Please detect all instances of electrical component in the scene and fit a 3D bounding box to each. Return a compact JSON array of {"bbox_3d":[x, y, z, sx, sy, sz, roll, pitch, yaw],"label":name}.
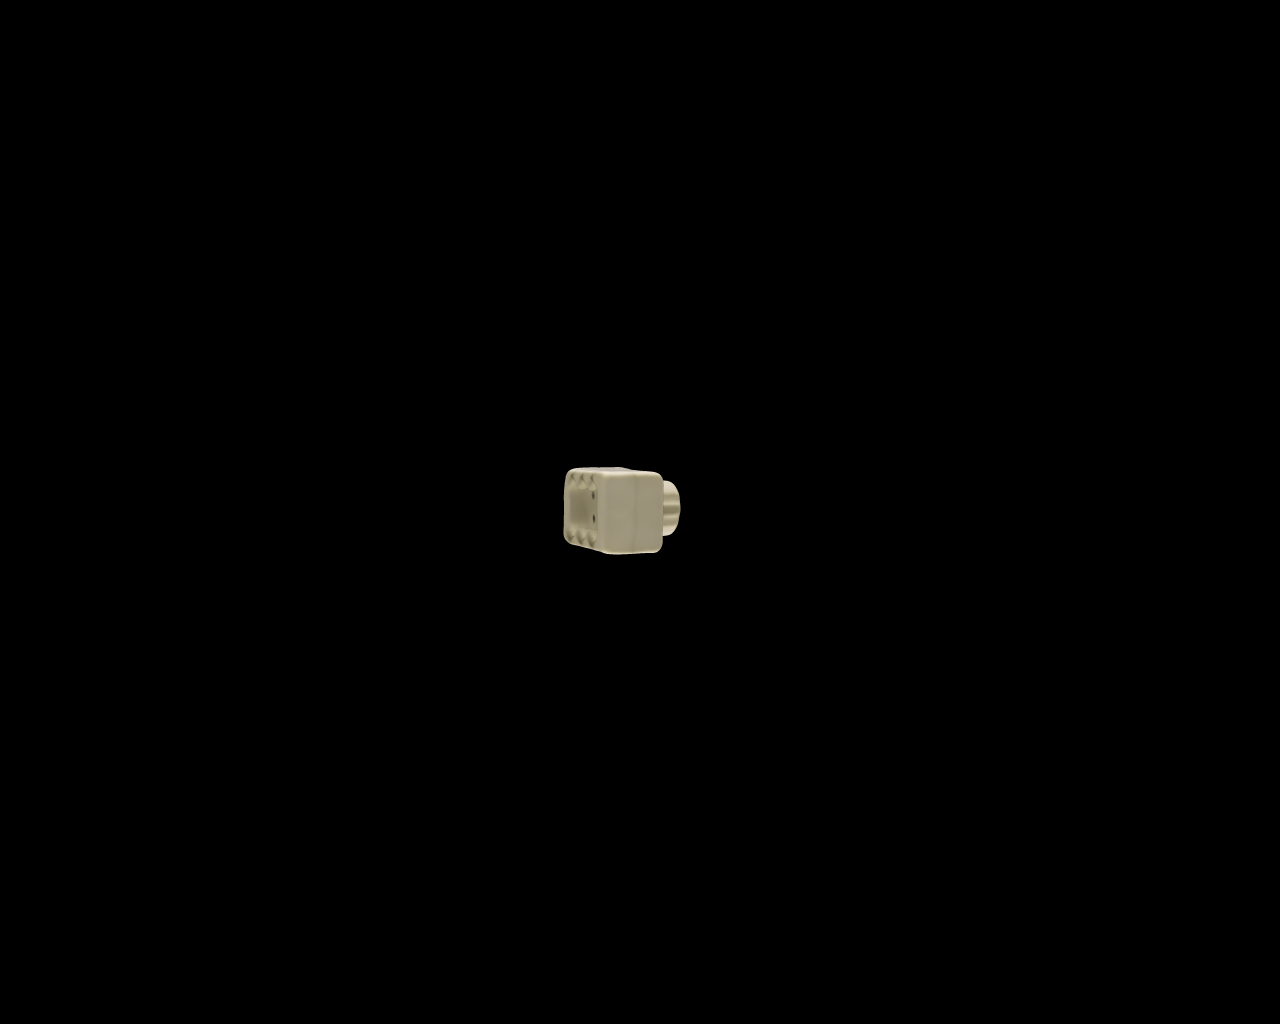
[{"bbox_3d":[0.001,-0.003,0.650,0.077,0.047,0.066,-2,5,-24],"label":"electrical component"}]
